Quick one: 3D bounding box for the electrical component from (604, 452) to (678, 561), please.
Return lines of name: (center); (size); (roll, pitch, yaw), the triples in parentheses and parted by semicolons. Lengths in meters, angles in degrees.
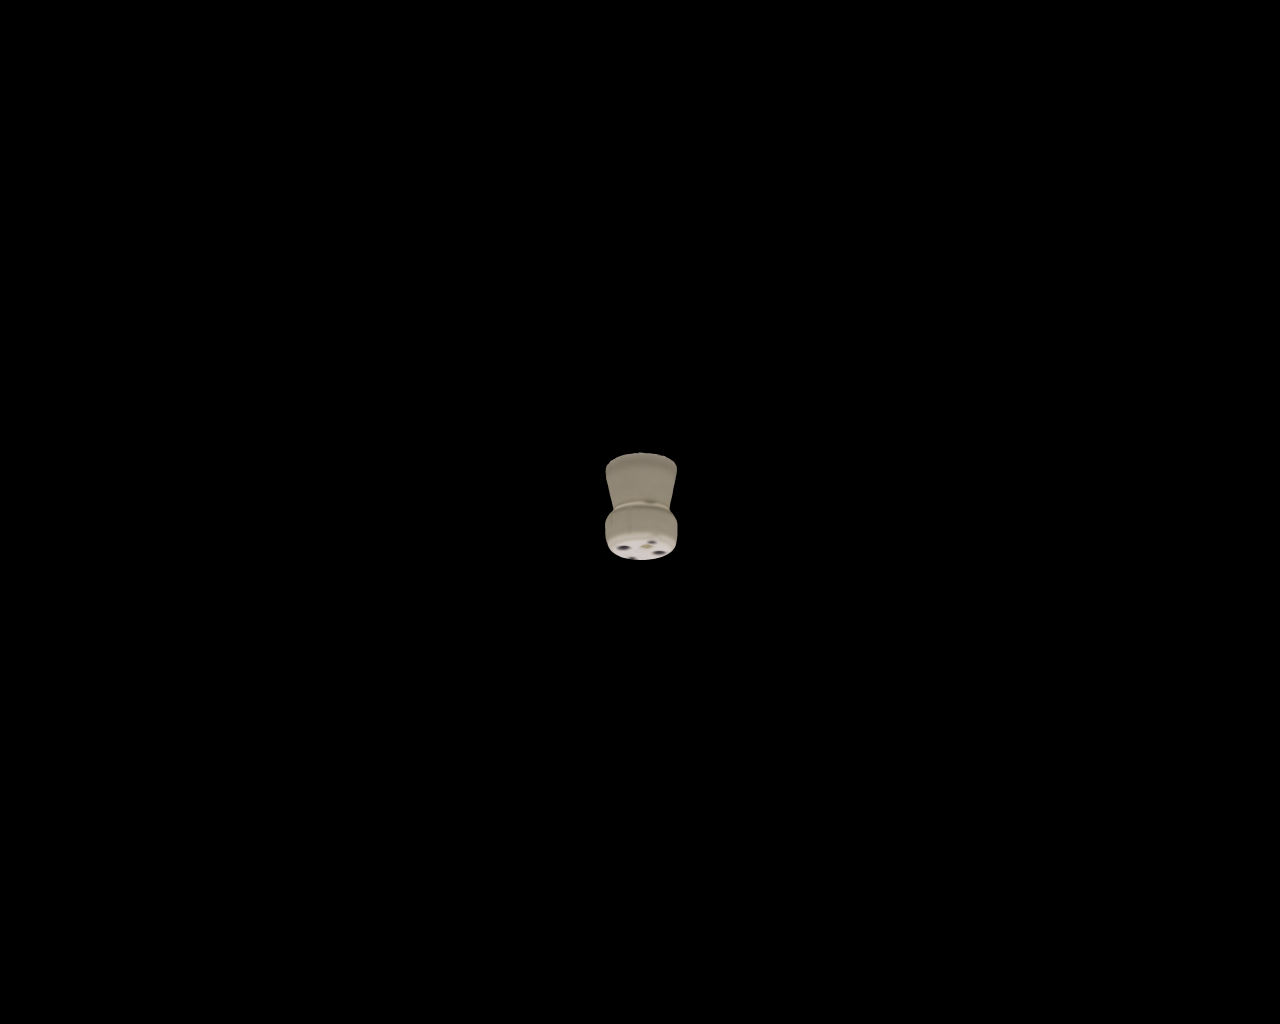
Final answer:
electrical component: (0.001, -0.003, 0.650); (0.045, 0.055, 0.044); (0, -22, 0)
